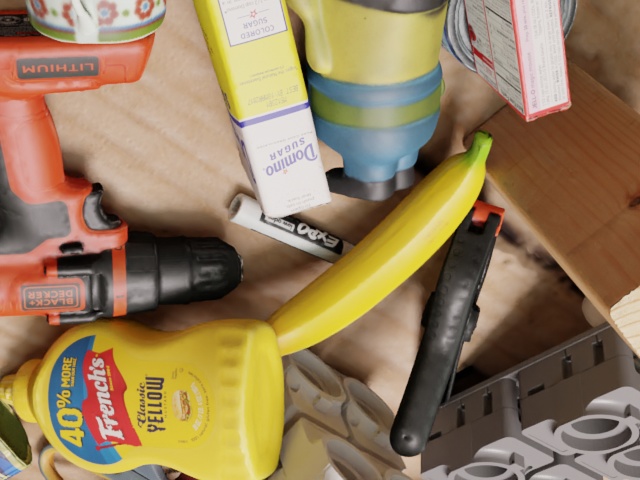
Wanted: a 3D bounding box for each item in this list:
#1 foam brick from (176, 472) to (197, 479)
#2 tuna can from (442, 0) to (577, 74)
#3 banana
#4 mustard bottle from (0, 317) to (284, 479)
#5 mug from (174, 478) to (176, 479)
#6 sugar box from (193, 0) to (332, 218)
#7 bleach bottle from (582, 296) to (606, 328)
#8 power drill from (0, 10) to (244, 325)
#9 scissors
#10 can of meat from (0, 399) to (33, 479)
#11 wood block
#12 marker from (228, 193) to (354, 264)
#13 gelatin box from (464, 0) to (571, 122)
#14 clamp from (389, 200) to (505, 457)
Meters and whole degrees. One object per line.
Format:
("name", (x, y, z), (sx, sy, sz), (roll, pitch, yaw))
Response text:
("foam brick", (-0.058, 0.170, 0.742), (0.051, 0.053, 0.078), (-55, 159, 18))
("tuna can", (0.110, -0.142, 0.641), (0.086, 0.034, 0.086), (-7, 121, -12))
("banana", (0.037, 0.007, 0.675), (0.198, 0.037, 0.069), (-45, 149, 7))
("mustard bottle", (-0.118, 0.096, 0.662), (0.192, 0.058, 0.096), (-1, 92, 24))
("mug", (-0.111, 0.220, 0.763), (0.117, 0.093, 0.081), (-52, 119, -20))
("sugar box", (-0.040, -0.108, 0.583), (0.048, 0.093, 0.176), (-15, 122, -7))
("bleach bottle", (0.278, -0.039, 0.729), (0.102, 0.068, 0.251), (22, 108, 0))
("power drill", (-0.133, -0.036, 0.618), (0.184, 0.057, 0.188), (-4, 120, -14))
("scissors", (-0.095, 0.156, 0.702), (0.202, 0.016, 0.096), (13, 100, 18))
("can of meat", (-0.246, 0.126, 0.680), (0.084, 0.057, 0.102), (-30, 122, 1))
("wood block", (0.176, -0.015, 0.631), (0.091, 0.206, 0.090), (-39, 122, 9))
("marker", (-0.005, 0.001, 0.699), (0.121, 0.020, 0.020), (24, 110, -27))
("gelatin box", (0.107, -0.120, 0.587), (0.030, 0.073, 0.089), (-20, 122, -6))
("clamp", (0.084, 0.060, 0.711), (0.039, 0.120, 0.171), (13, 112, 8))
